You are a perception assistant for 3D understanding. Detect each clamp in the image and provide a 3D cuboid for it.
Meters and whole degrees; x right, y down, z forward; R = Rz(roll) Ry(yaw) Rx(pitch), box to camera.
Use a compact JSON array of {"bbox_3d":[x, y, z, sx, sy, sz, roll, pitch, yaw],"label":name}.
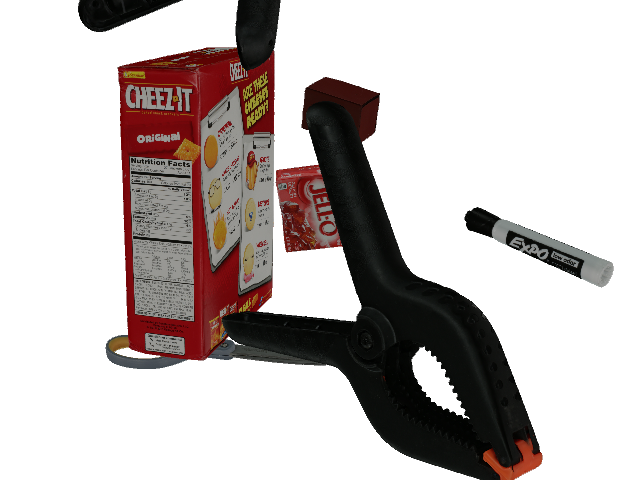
[{"bbox_3d":[0.034,0.037,0.552,0.036,0.165,0.210,-14,42,-43],"label":"clamp"},{"bbox_3d":[-0.035,-0.151,0.579,0.120,0.171,0.039,31,-29,28],"label":"clamp"}]

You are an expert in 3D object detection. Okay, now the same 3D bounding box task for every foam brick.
[{"bbox_3d":[0.024,-0.153,1.260,0.078,0.053,0.051,20,33,23],"label":"foam brick"}]

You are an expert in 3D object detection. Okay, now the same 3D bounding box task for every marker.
[{"bbox_3d":[0.154,0.003,0.772,0.121,0.020,0.020,27,17,38],"label":"marker"}]

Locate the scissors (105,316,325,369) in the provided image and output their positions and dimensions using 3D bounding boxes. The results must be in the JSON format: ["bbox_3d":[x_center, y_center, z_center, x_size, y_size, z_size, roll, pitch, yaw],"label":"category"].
[{"bbox_3d":[-0.100,0.091,1.007,0.201,0.016,0.096,-1,32,-10],"label":"scissors"}]

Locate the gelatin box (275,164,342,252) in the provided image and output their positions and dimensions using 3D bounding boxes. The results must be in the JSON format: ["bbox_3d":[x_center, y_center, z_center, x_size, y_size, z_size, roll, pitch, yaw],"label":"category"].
[{"bbox_3d":[-0.006,-0.034,1.110,0.073,0.089,0.030,-6,30,1],"label":"gelatin box"}]

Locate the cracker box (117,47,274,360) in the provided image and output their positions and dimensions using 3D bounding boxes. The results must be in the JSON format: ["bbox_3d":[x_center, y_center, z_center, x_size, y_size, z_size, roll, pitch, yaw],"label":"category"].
[{"bbox_3d":[-0.092,-0.036,0.826,0.072,0.214,0.164,4,15,15],"label":"cracker box"}]
